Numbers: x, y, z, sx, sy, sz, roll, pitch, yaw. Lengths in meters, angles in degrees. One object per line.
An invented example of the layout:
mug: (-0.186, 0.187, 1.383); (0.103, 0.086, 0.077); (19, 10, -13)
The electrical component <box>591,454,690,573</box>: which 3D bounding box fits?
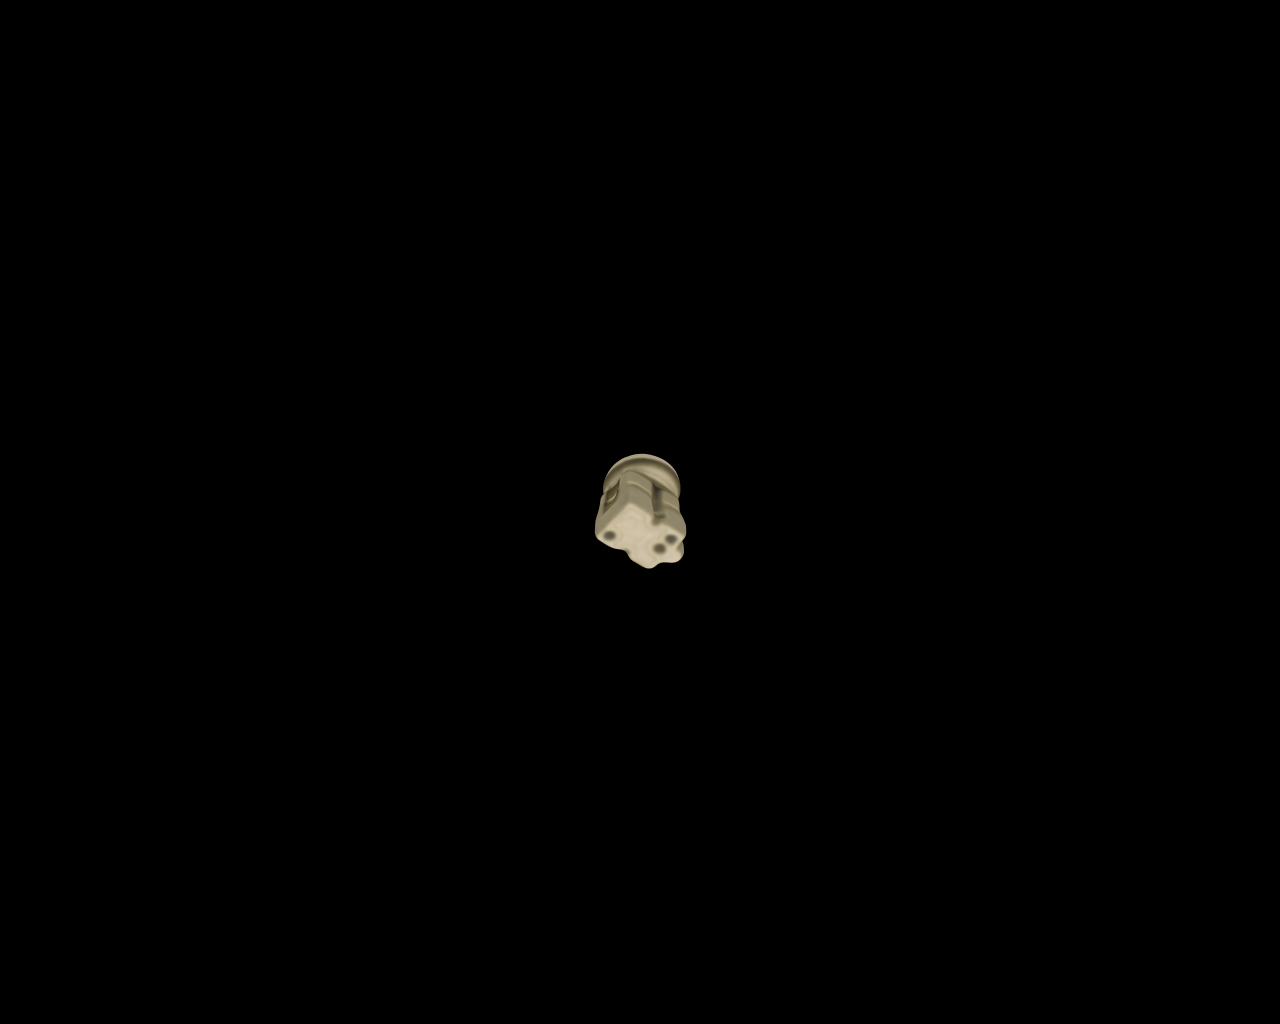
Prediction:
electrical component: (0.001, -0.003, 0.650); (0.066, 0.055, 0.048); (33, -58, -24)
